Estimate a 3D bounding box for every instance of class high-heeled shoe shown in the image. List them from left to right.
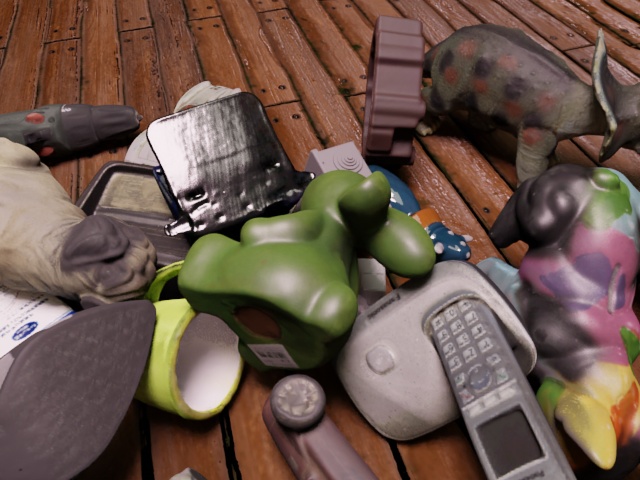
[{"bbox_3d":[-0.220,0.127,0.345,0.145,0.086,0.249,-17,19,37],"label":"high-heeled shoe"}]

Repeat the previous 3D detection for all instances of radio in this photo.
[{"bbox_3d":[-0.134,-0.001,0.540,0.230,0.073,0.131,8,47,11],"label":"radio"}]

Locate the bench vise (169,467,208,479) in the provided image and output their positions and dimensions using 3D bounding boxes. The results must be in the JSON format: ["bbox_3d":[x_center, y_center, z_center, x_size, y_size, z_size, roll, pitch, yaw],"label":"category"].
[{"bbox_3d":[-0.097,0.242,0.258,0.223,0.128,0.241,-42,39,-23],"label":"bench vise"}]

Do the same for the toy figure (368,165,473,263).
[{"bbox_3d":[0.094,-0.021,0.564,0.064,0.057,0.155,-31,57,-17],"label":"toy figure"}]

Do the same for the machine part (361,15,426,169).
[{"bbox_3d":[0.082,-0.165,0.622,0.056,0.179,0.179,4,46,0],"label":"machine part"}]

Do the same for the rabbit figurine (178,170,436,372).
[{"bbox_3d":[-0.001,-0.001,0.410,0.159,0.121,0.170,-19,32,45],"label":"rabbit figurine"}]

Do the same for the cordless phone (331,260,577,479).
[{"bbox_3d":[0.091,0.119,0.374,0.146,0.088,0.184,-40,40,25],"label":"cordless phone"}]

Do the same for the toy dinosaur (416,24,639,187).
[{"bbox_3d":[0.213,-0.179,0.620,0.131,0.192,0.405,-34,55,-30],"label":"toy dinosaur"}]

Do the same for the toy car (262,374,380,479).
[{"bbox_3d":[0.026,0.176,0.353,0.053,0.089,0.202,-28,53,-23],"label":"toy car"}]

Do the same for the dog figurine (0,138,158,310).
[{"bbox_3d":[-0.224,-0.013,0.459,0.190,0.121,0.172,17,34,-10],"label":"dog figurine"}]

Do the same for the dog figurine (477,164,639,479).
[{"bbox_3d":[0.203,0.064,0.399,0.108,0.191,0.219,13,32,-12],"label":"dog figurine"}]

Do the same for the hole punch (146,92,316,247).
[{"bbox_3d":[-0.090,-0.056,0.498,0.142,0.092,0.116,-22,81,-22],"label":"hole punch"}]

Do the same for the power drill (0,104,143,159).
[{"bbox_3d":[-0.345,-0.118,0.620,0.232,0.085,0.207,-7,24,3],"label":"power drill"}]

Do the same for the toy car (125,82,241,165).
[{"bbox_3d":[-0.168,-0.137,0.686,0.074,0.056,0.202,16,48,17],"label":"toy car"}]

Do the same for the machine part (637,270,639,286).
[{"bbox_3d":[0.301,0.031,0.460,0.084,0.039,0.139,-1,2,-1],"label":"machine part"}]
